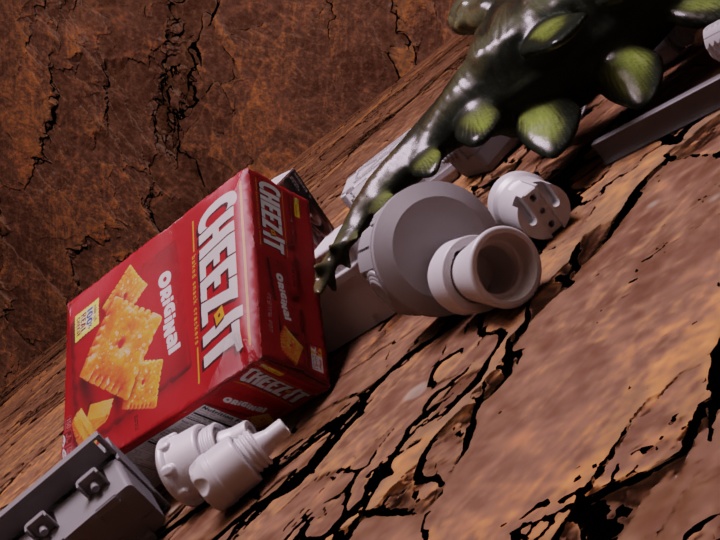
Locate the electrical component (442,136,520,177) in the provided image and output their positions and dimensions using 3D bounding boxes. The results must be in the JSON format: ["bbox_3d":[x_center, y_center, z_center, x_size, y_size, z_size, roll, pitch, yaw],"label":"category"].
[{"bbox_3d":[0.111,-0.125,0.971,0.096,0.061,0.062,-49,12,-12],"label":"electrical component"}]

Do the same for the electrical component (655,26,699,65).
[{"bbox_3d":[0.236,-0.177,0.813,0.061,0.035,0.035,-28,15,41],"label":"electrical component"}]

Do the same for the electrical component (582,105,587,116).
[{"bbox_3d":[0.168,-0.150,0.913,0.079,0.043,0.077,-41,11,-12],"label":"electrical component"}]

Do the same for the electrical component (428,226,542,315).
[{"bbox_3d":[0.068,0.001,0.597,0.045,0.045,0.055,-43,10,-21],"label":"electrical component"}]

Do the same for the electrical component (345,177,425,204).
[{"bbox_3d":[0.030,-0.062,0.961,0.062,0.061,0.096,-39,10,2],"label":"electrical component"}]

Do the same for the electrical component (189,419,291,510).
[{"bbox_3d":[-0.068,0.110,0.629,0.061,0.035,0.035,-38,10,-5],"label":"electrical component"}]

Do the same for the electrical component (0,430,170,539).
[{"bbox_3d":[-0.188,0.174,0.687,0.121,0.078,0.063,-40,32,-8],"label":"electrical component"}]

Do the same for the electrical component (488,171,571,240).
[{"bbox_3d":[0.105,-0.039,0.662,0.040,0.040,0.046,-39,16,-3],"label":"electrical component"}]

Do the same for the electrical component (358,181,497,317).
[{"bbox_3d":[0.041,-0.011,0.650,0.080,0.080,0.051,-42,6,-17],"label":"electrical component"}]

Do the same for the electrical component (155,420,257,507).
[{"bbox_3d":[-0.093,0.115,0.673,0.062,0.048,0.048,-30,12,12],"label":"electrical component"}]

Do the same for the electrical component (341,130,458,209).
[{"bbox_3d":[0.041,-0.094,1.081,0.109,0.056,0.108,-37,10,12],"label":"electrical component"}]

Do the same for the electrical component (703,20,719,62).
[{"bbox_3d":[0.239,-0.143,0.628,0.043,0.043,0.081,-46,12,-33],"label":"electrical component"}]

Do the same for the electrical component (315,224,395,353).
[{"bbox_3d":[0.000,0.000,0.808,0.078,0.057,0.113,-33,12,31],"label":"electrical component"}]
